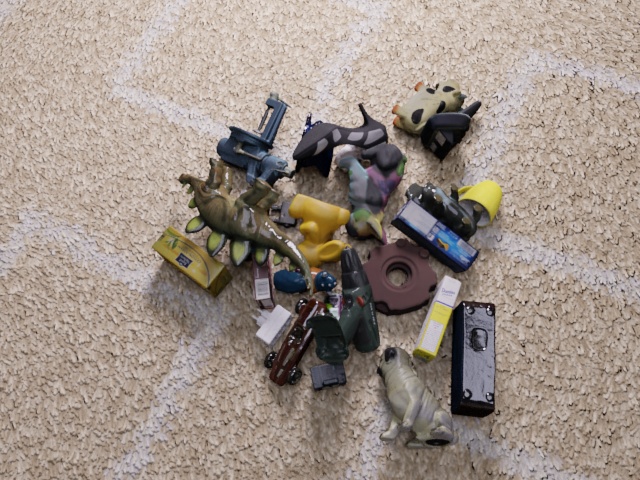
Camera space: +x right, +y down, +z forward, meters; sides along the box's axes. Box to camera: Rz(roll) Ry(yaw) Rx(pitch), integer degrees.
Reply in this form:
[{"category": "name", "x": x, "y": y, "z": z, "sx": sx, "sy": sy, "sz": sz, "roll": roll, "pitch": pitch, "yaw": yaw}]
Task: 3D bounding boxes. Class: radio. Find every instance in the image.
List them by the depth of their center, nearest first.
[{"category": "radio", "x": 0.319, "y": 0.245, "z": 1.122, "sx": 0.073, "sy": 0.131, "sz": 0.229, "roll": 4, "pitch": 68, "yaw": 5}]

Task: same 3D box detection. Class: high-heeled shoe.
[{"category": "high-heeled shoe", "x": 0.054, "y": -0.217, "z": 1.279, "sx": 0.249, "sy": 0.145, "sz": 0.086, "roll": -37, "pitch": 31, "yaw": -14}]

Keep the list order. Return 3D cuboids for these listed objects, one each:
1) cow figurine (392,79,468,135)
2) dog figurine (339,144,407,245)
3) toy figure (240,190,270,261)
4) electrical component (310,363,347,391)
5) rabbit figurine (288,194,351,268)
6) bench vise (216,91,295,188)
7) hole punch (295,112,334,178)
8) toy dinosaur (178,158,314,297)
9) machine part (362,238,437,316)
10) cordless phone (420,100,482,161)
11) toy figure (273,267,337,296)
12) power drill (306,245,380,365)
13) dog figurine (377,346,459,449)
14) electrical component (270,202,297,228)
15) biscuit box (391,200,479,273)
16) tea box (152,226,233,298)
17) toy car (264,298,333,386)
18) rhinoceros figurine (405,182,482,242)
[{"category": "cow figurine", "x": 0.291, "y": -0.347, "z": 1.386, "sx": 0.127, "sy": 0.085, "sz": 0.195, "roll": 39, "pitch": 72, "yaw": 22}, {"category": "dog figurine", "x": 0.138, "y": -0.099, "z": 1.277, "sx": 0.192, "sy": 0.108, "sz": 0.219, "roll": -20, "pitch": 73, "yaw": 9}, {"category": "toy figure", "x": -0.166, "y": -0.037, "z": 1.281, "sx": 0.082, "sy": 0.089, "sz": 0.180, "roll": 4, "pitch": 76, "yaw": 8}, {"category": "electrical component", "x": 0.017, "y": 0.284, "z": 1.125, "sx": 0.075, "sy": 0.119, "sz": 0.048, "roll": -13, "pitch": 69, "yaw": 0}, {"category": "rabbit figurine", "x": -0.003, "y": -0.004, "z": 1.252, "sx": 0.163, "sy": 0.122, "sz": 0.173, "roll": 25, "pitch": 92, "yaw": 18}, {"category": "bench vise", "x": -0.139, "y": -0.249, "z": 1.332, "sx": 0.224, "sy": 0.128, "sz": 0.240, "roll": 23, "pitch": 89, "yaw": 30}, {"category": "hole punch", "x": -0.009, "y": -0.227, "z": 1.336, "sx": 0.092, "sy": 0.115, "sz": 0.142, "roll": 13, "pitch": 70, "yaw": -1}, {"category": "toy dinosaur", "x": -0.170, "y": -0.041, "z": 1.184, "sx": 0.472, "sy": 0.105, "sz": 0.198, "roll": 28, "pitch": 90, "yaw": 30}, {"category": "machine part", "x": 0.180, "y": 0.085, "z": 1.232, "sx": 0.179, "sy": 0.056, "sz": 0.179, "roll": -1, "pitch": 70, "yaw": 3}, {"category": "cordless phone", "x": 0.345, "y": -0.296, "z": 1.328, "sx": 0.184, "sy": 0.146, "sz": 0.089, "roll": -40, "pitch": 80, "yaw": -10}, {"category": "toy figure", "x": -0.031, "y": 0.091, "z": 1.217, "sx": 0.155, "sy": 0.064, "sz": 0.058, "roll": -1, "pitch": 50, "yaw": 23}, {"category": "power drill", "x": 0.050, "y": 0.147, "z": 1.120, "sx": 0.086, "sy": 0.207, "sz": 0.231, "roll": -11, "pitch": 103, "yaw": 25}, {"category": "dog figurine", "x": 0.206, "y": 0.323, "z": 1.123, "sx": 0.172, "sy": 0.121, "sz": 0.190, "roll": 26, "pitch": 48, "yaw": -23}, {"category": "electrical component", "x": -0.076, "y": -0.061, "z": 1.317, "sx": 0.094, "sy": 0.021, "sz": 0.063, "roll": 6, "pitch": 69, "yaw": 3}, {"category": "biscuit box", "x": 0.264, "y": -0.006, "z": 1.236, "sx": 0.203, "sy": 0.063, "sz": 0.059, "roll": 38, "pitch": 75, "yaw": -2}, {"category": "tea box", "x": -0.293, "y": 0.051, "z": 1.240, "sx": 0.170, "sy": 0.098, "sz": 0.068, "roll": 35, "pitch": 74, "yaw": 13}, {"category": "toy car", "x": -0.050, "y": 0.218, "z": 1.163, "sx": 0.089, "sy": 0.053, "sz": 0.202, "roll": 28, "pitch": 82, "yaw": 32}, {"category": "rhinoceros figurine", "x": 0.288, "y": -0.075, "z": 1.264, "sx": 0.190, "sy": 0.112, "sz": 0.073, "roll": 37, "pitch": 63, "yaw": 17}]
